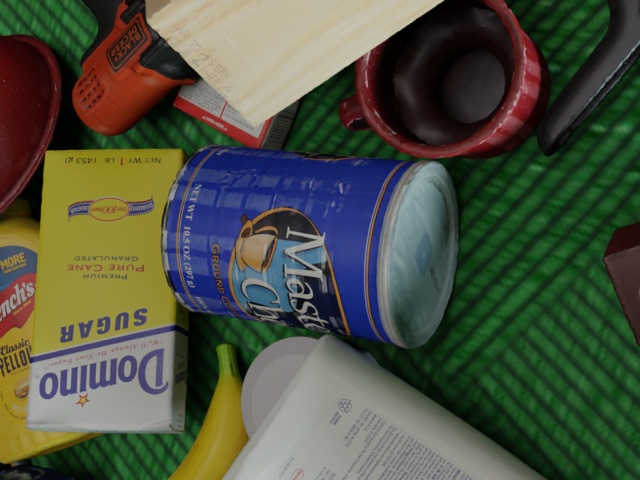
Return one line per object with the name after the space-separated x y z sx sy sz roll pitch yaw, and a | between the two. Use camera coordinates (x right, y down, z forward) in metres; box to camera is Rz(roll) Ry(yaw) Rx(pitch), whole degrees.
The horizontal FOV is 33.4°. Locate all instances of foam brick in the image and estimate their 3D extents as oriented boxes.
0.190 0.013 0.531 0.078 0.051 0.053 -21 98 26 | foam brick

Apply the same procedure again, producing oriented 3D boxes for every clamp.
0.192 -0.111 0.549 0.120 0.039 0.171 18 100 14 | clamp

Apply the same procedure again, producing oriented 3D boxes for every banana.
-0.094 0.160 0.689 0.198 0.037 0.070 -51 47 14 | banana

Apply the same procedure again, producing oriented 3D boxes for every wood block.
0.019 -0.161 0.529 0.206 0.090 0.091 -32 41 18 | wood block

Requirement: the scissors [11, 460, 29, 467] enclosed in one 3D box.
-0.281 0.196 0.790 0.202 0.016 0.096 0 87 27 | scissors

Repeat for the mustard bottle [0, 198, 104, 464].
-0.199 0.048 0.729 0.096 0.058 0.191 -23 79 22 | mustard bottle

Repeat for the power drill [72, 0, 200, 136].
-0.111 -0.185 0.667 0.185 0.057 0.188 -38 63 28 | power drill

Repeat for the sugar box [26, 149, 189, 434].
-0.130 0.032 0.672 0.093 0.048 0.176 -1 76 6 | sugar box

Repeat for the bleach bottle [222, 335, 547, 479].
0.078 0.159 0.559 0.251 0.068 0.103 35 100 3 | bleach bottle

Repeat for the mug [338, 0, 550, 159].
0.066 -0.083 0.585 0.117 0.081 0.093 -21 80 24 | mug

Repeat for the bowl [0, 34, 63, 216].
-0.253 -0.082 0.730 0.162 0.055 0.162 -15 61 29 | bowl

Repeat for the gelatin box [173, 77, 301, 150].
-0.042 -0.108 0.669 0.073 0.030 0.089 30 102 25 | gelatin box

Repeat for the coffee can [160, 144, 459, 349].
-0.004 0.001 0.607 0.140 0.102 0.103 7 92 27 | coffee can
